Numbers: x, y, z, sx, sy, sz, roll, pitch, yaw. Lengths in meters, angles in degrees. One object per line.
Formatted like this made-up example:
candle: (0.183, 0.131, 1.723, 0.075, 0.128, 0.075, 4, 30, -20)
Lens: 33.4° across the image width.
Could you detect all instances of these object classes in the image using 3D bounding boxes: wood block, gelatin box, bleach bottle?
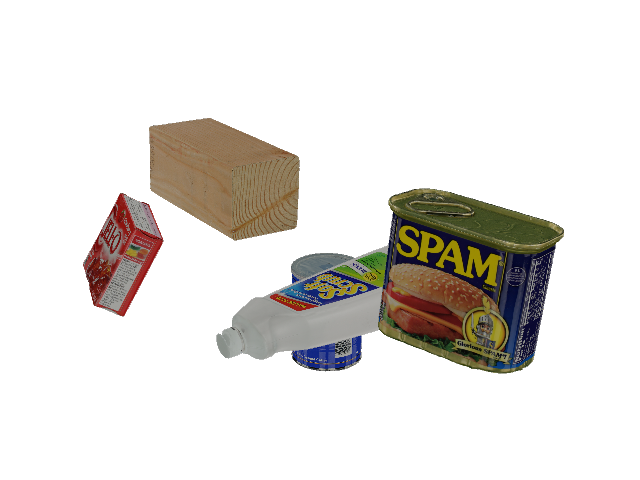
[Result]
wood block: (-0.120, -0.078, 1.285, 0.090, 0.090, 0.206, -12, 25, -33)
gelatin box: (-0.164, 0.010, 0.877, 0.030, 0.073, 0.089, 24, 13, -26)
bleach bottle: (0.004, 0.080, 1.197, 0.250, 0.068, 0.103, -19, 35, -27)

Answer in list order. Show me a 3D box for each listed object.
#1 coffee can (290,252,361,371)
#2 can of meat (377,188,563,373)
coffee can: (0.009, 0.101, 1.523, 0.103, 0.140, 0.103, 0, 21, 0)
can of meat: (0.086, 0.024, 0.637, 0.102, 0.084, 0.057, 19, 23, 33)
